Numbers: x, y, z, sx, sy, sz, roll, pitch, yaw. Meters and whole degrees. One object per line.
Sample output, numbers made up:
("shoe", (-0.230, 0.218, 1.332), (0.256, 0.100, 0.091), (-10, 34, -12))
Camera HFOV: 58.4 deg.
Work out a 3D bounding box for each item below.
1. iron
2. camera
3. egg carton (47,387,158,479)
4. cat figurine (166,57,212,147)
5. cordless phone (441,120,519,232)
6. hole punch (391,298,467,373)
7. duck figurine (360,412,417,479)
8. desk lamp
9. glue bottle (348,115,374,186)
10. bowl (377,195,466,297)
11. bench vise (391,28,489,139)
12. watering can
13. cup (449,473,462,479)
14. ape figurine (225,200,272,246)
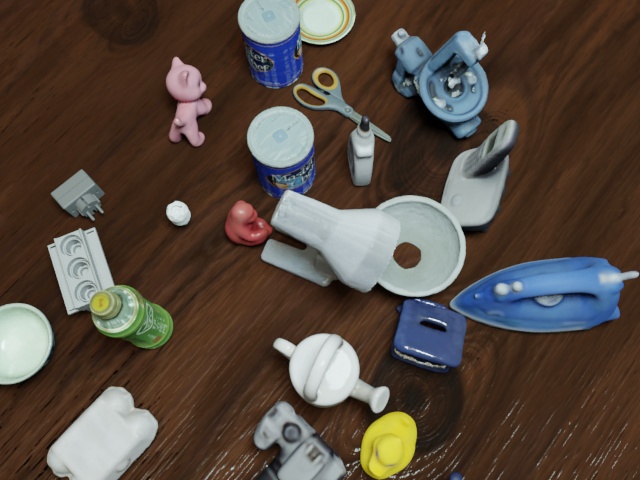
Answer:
("iron", (0.338, 0.078, 0.872), (0.258, 0.141, 0.118), (-6, 73, -1))
("camera", (-0.052, 0.326, 0.820), (0.143, 0.101, 0.137), (43, 78, 12))
("egg carton", (-0.319, 0.299, 0.846), (0.107, 0.069, 0.150), (39, 77, 11))
("cat figurine", (-0.233, -0.243, 0.985), (0.067, 0.118, 0.128), (6, 73, 2))
("cordless phone", (0.257, -0.099, 0.904), (0.094, 0.185, 0.148), (14, 74, 5))
("hole punch", (0.166, 0.142, 0.880), (0.108, 0.091, 0.101), (16, 74, 5))
("duck figurine", (0.103, 0.300, 0.835), (0.077, 0.086, 0.105), (36, 77, 11))
("desk lamp", (0.008, 0.003, 0.859), (0.203, 0.213, 0.118), (21, 74, 7))
("glue bottle", (0.069, -0.153, 0.927), (0.037, 0.173, 0.078), (-7, 73, -1))
("bowl", (0.146, 0.017, 0.927), (0.167, 0.075, 0.167), (0, 73, 0))
("bench vise", (0.191, -0.279, 0.941), (0.207, 0.220, 0.121), (31, 76, 9))
("watering can", (0.014, 0.186, 0.813), (0.172, 0.194, 0.101), (6, 73, 2))
("cup", (0.177, 0.385, 0.804), (0.091, 0.095, 0.118), (9, 73, 3))
("ape figurine", (-0.122, -0.032, 0.934), (0.076, 0.092, 0.078), (-15, 73, -4))
